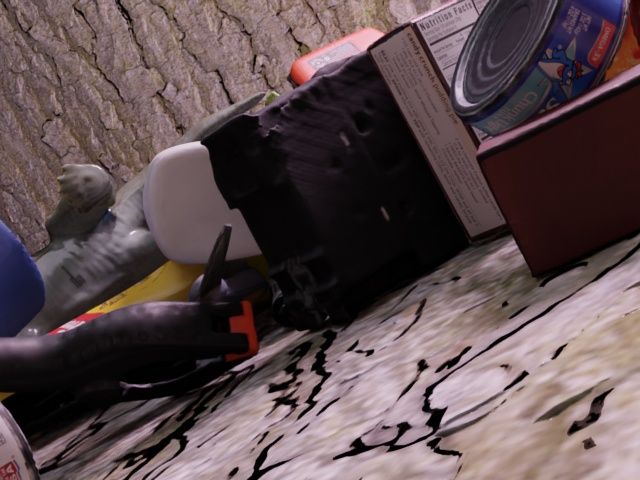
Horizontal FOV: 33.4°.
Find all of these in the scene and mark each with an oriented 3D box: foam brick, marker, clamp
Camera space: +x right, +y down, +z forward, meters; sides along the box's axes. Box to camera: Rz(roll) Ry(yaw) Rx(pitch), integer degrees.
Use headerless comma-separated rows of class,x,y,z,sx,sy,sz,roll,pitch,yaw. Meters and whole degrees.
foam brick,0.105,-0.029,0.408,0.078,0.051,0.053,-26,4,14
marker,-0.020,0.034,0.624,0.020,0.020,0.121,-28,5,-1
clamp,-0.115,0.068,0.535,0.171,0.039,0.120,-8,-21,-3

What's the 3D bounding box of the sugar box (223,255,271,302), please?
sugar box,-0.005,0.001,0.730,0.177,0.048,0.093,-17,12,47

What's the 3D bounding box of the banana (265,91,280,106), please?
banana,0.030,-0.072,0.684,0.198,0.069,0.037,4,67,60

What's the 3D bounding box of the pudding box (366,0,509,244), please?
pudding box,0.086,-0.068,0.538,0.089,0.113,0.039,-32,3,-40

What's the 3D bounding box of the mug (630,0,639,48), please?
mug,0.216,-0.133,0.561,0.081,0.093,0.117,-25,38,-25

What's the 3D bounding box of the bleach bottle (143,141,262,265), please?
bleach bottle,-0.078,-0.026,0.704,0.102,0.068,0.251,-9,3,-16

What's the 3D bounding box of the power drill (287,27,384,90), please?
power drill,0.037,-0.114,1.059,0.184,0.057,0.188,-30,-36,-24

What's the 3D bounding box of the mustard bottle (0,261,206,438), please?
mustard bottle,-0.149,0.076,0.684,0.191,0.058,0.096,-30,9,-12

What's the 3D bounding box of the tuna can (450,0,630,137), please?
tuna can,0.093,-0.084,0.466,0.086,0.033,0.086,-55,19,28

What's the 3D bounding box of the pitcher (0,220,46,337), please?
pitcher,-0.261,0.087,0.550,0.145,0.149,0.242,-12,37,47

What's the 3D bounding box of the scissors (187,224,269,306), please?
scissors,-0.047,0.021,0.569,0.096,0.016,0.202,-35,-10,-35

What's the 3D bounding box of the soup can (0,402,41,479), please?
soup can,-0.177,0.110,0.442,0.102,0.068,0.069,-32,6,-38

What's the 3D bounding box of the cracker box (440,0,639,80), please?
cracker box,0.132,-0.164,0.678,0.072,0.213,0.164,-30,5,-5
